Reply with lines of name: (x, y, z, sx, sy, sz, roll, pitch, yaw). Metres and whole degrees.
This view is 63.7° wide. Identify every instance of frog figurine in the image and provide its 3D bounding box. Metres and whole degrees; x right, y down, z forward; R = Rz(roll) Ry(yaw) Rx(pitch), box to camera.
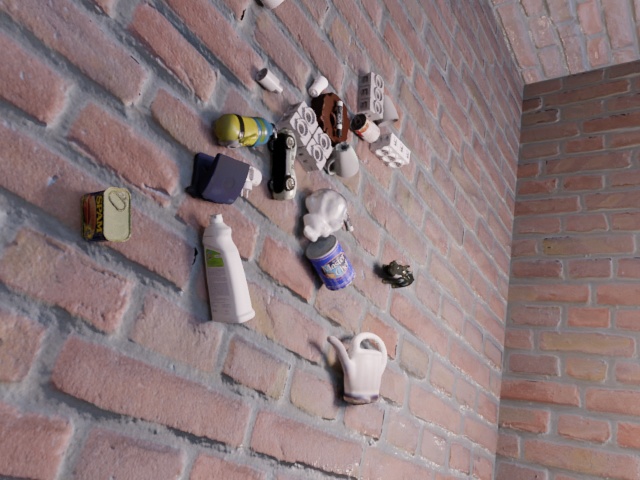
frog figurine: (0.005, -0.077, 1.528, 0.138, 0.120, 0.162, 49, 49, 6)

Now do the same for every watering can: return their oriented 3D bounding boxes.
watering can: (0.114, 0.401, 1.612, 0.345, 0.104, 0.227, 18, 72, -51)
